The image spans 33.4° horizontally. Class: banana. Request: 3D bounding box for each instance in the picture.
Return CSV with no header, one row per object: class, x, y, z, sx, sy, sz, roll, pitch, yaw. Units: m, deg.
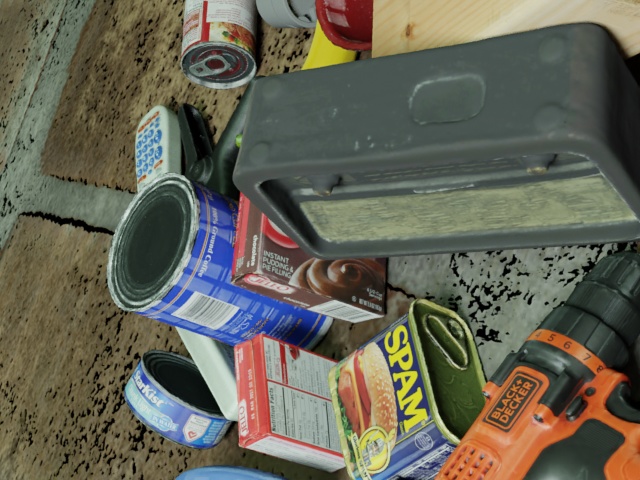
banana,-0.002,-0.156,0.862,0.070,0.037,0.197,21,78,10

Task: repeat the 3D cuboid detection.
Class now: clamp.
clamp,-0.087,-0.062,0.926,0.120,0.039,0.171,-26,56,46

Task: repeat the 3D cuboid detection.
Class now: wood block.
wood block,0.115,-0.139,0.628,0.206,0.090,0.091,155,120,-63

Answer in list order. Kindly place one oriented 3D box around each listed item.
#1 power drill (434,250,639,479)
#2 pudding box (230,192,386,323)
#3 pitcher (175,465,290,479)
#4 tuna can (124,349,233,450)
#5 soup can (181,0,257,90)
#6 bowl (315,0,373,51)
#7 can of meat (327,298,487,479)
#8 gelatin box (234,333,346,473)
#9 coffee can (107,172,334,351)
power drill,0.168,0.095,0.519,0.188,0.057,0.184,20,65,48
pudding box,-0.005,0.001,0.740,0.039,0.113,0.090,-21,56,46
pitcher,-0.067,0.261,0.637,0.149,0.144,0.242,-30,40,49
tuna can,-0.105,0.121,0.814,0.034,0.086,0.086,-59,39,11
soup can,-0.091,-0.199,0.975,0.069,0.068,0.102,-25,53,39
bowl,0.071,-0.206,0.805,0.162,0.055,0.162,-25,54,39
can of meat,0.056,0.102,0.666,0.084,0.057,0.102,-40,45,32
gelatin box,-0.016,0.110,0.716,0.030,0.089,0.073,-32,50,34
coffee can,-0.068,0.023,0.778,0.103,0.140,0.103,-25,54,39
